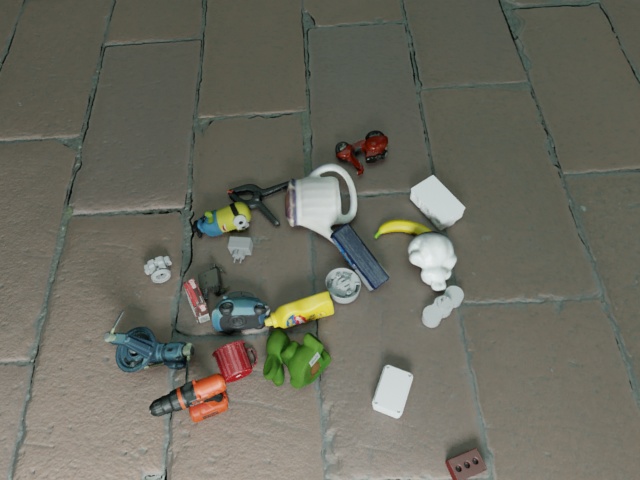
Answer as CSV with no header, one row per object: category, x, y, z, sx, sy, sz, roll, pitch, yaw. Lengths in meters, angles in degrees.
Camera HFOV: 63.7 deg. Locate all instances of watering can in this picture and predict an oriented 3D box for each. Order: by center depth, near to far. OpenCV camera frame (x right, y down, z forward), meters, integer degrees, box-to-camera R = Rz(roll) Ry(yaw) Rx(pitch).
watering can,0.005,-0.079,1.580,0.224,0.102,0.354,-3,68,0

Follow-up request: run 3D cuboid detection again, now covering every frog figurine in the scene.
frog figurine,0.319,0.059,1.466,0.137,0.120,0.163,14,49,-10
